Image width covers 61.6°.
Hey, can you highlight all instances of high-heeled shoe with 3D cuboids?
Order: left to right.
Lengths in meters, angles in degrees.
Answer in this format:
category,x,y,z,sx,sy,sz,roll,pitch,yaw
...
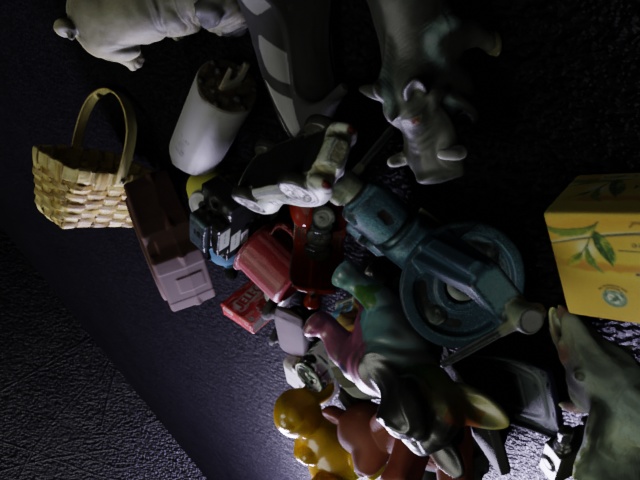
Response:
category,x,y,z,sx,sy,sz,roll,pitch,yaw
high-heeled shoe,-0.043,-0.209,0.533,0.248,0.086,0.145,63,160,-5

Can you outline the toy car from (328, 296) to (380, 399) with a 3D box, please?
category,x,y,z,sx,sy,sz,roll,pitch,yaw
toy car,0.066,0.155,0.715,0.161,0.103,0.109,54,146,-6

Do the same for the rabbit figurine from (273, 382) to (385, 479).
category,x,y,z,sx,sy,sz,roll,pitch,yaw
rabbit figurine,0.000,0.270,0.785,0.173,0.122,0.162,46,-165,-25

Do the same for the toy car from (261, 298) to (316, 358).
category,x,y,z,sx,sy,sz,roll,pitch,yaw
toy car,-0.039,0.139,0.840,0.089,0.053,0.202,25,154,13

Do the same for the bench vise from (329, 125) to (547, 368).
category,x,y,z,sx,sy,sz,roll,pitch,yaw
bench vise,0.108,0.017,0.476,0.223,0.129,0.241,52,179,-15

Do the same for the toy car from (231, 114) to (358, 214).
category,x,y,z,sx,sy,sz,roll,pitch,yaw
toy car,-0.029,-0.067,0.526,0.056,0.073,0.202,31,164,-26

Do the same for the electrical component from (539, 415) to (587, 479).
category,x,y,z,sx,sy,sz,roll,pitch,yaw
electrical component,0.276,0.223,0.559,0.045,0.078,0.102,-127,29,-47

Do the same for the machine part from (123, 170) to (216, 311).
category,x,y,z,sx,sy,sz,roll,pitch,yaw
machine part,-0.255,0.003,0.906,0.200,0.087,0.202,87,158,-50

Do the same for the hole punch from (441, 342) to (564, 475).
category,x,y,z,sx,sy,sz,roll,pitch,yaw
hole punch,0.201,0.173,0.599,0.142,0.092,0.116,66,174,-25

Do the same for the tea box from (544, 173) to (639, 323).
category,x,y,z,sx,sy,sz,roll,pitch,yaw
tea box,0.257,0.007,0.369,0.170,0.068,0.098,1,122,49

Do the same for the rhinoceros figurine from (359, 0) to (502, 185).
category,x,y,z,sx,sy,sz,roll,pitch,yaw
rhinoceros figurine,0.080,-0.138,0.408,0.073,0.112,0.190,4,116,46

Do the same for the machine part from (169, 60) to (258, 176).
category,x,y,z,sx,sy,sz,roll,pitch,yaw
machine part,-0.143,-0.152,0.694,0.079,0.079,0.243,52,147,-1

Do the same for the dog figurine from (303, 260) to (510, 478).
category,x,y,z,sx,sy,sz,roll,pitch,yaw
dog figurine,0.095,0.127,0.559,0.219,0.191,0.108,45,113,29

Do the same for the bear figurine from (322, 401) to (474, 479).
category,x,y,z,sx,sy,sz,roll,pitch,yaw
bear figurine,0.082,0.249,0.639,0.120,0.132,0.196,36,140,-21

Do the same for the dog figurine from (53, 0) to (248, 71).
category,x,y,z,sx,sy,sz,roll,pitch,yaw
dog figurine,-0.172,-0.244,0.565,0.191,0.172,0.121,24,149,47

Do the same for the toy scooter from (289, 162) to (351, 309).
category,x,y,z,sx,sy,sz,roll,pitch,yaw
toy scooter,-0.001,-0.002,0.617,0.075,0.135,0.183,7,141,0

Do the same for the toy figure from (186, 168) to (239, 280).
category,x,y,z,sx,sy,sz,roll,pitch,yaw
toy figure,-0.153,-0.026,0.828,0.089,0.082,0.179,34,149,44

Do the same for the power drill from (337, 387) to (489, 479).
category,x,y,z,sx,sy,sz,roll,pitch,yaw
power drill,0.133,0.292,0.786,0.232,0.086,0.207,49,143,7

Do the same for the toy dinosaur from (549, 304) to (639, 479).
category,x,y,z,sx,sy,sz,roll,pitch,yaw
toy dinosaur,0.350,0.163,0.372,0.405,0.131,0.192,18,153,30

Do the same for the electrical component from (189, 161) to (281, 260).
category,x,y,z,sx,sy,sz,roll,pitch,yaw
electrical component,-0.111,-0.040,0.712,0.058,0.134,0.114,39,143,18
